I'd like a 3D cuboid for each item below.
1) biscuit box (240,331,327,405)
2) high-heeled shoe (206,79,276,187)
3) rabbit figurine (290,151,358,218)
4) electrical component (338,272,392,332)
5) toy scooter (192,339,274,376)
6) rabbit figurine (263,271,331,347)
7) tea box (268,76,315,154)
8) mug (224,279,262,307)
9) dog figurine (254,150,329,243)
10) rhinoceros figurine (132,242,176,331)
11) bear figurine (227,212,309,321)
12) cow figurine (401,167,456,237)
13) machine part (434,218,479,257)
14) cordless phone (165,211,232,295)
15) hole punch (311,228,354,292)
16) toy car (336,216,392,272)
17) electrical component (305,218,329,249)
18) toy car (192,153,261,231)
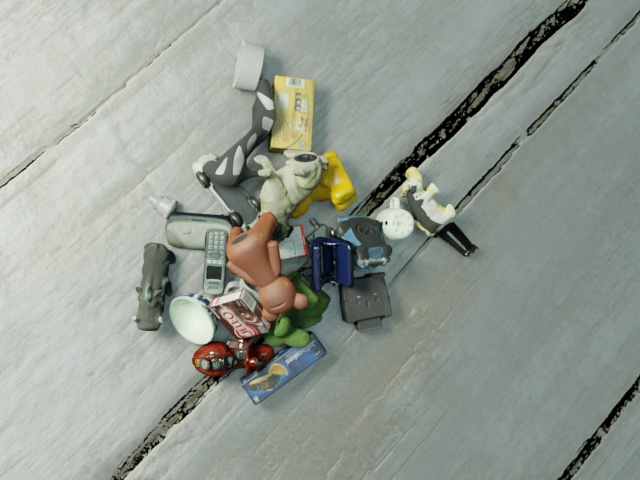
[{"bbox_3d":[-0.084,0.290,1.235,0.203,0.059,0.062,-35,95,-11],"label":"biscuit box"},{"bbox_3d":[-0.177,-0.238,1.184,0.145,0.086,0.248,2,86,-22],"label":"high-heeled shoe"},{"bbox_3d":[-0.017,-0.122,1.241,0.173,0.122,0.162,-31,91,8],"label":"rabbit figurine"},{"bbox_3d":[0.108,0.148,1.281,0.115,0.058,0.134,-10,90,-9],"label":"electrical component"},{"bbox_3d":[-0.189,0.261,1.178,0.184,0.135,0.075,-5,91,-10],"label":"toy scooter"},{"bbox_3d":[-0.058,0.182,1.213,0.121,0.159,0.170,38,97,-18],"label":"rabbit figurine"},{"bbox_3d":[-0.067,-0.287,1.256,0.098,0.068,0.169,5,88,-10],"label":"tea box"},{"bbox_3d":[-0.162,0.133,1.201,0.109,0.081,0.107,6,124,-30],"label":"mug"},{"bbox_3d":[-0.060,-0.089,1.182,0.172,0.121,0.190,-5,122,1],"label":"dog figurine"},{"bbox_3d":[-0.357,0.101,1.164,0.073,0.112,0.190,7,79,-13],"label":"rhinoceros figurine"},{"bbox_3d":[-0.107,0.061,1.122,0.120,0.132,0.195,-27,114,19],"label":"bear figurine"},{"bbox_3d":[0.245,-0.092,1.304,0.098,0.068,0.167,-37,78,-4],"label":"cow figurine"},{"bbox_3d":[0.332,-0.013,1.341,0.139,0.039,0.084,40,73,-5],"label":"machine part"},{"bbox_3d":[-0.272,0.029,1.200,0.147,0.089,0.184,4,94,-11],"label":"cordless phone"},{"bbox_3d":[0.014,0.052,1.216,0.092,0.116,0.142,-9,102,-19],"label":"hole punch"},{"bbox_3d":[0.098,0.020,1.256,0.109,0.102,0.162,-5,44,-23],"label":"toy car"},{"bbox_3d":[-0.003,-0.004,1.281,0.063,0.021,0.094,-40,98,-9],"label":"electrical component"},{"bbox_3d":[-0.209,-0.108,1.229,0.073,0.056,0.201,-41,97,-17],"label":"toy car"}]
